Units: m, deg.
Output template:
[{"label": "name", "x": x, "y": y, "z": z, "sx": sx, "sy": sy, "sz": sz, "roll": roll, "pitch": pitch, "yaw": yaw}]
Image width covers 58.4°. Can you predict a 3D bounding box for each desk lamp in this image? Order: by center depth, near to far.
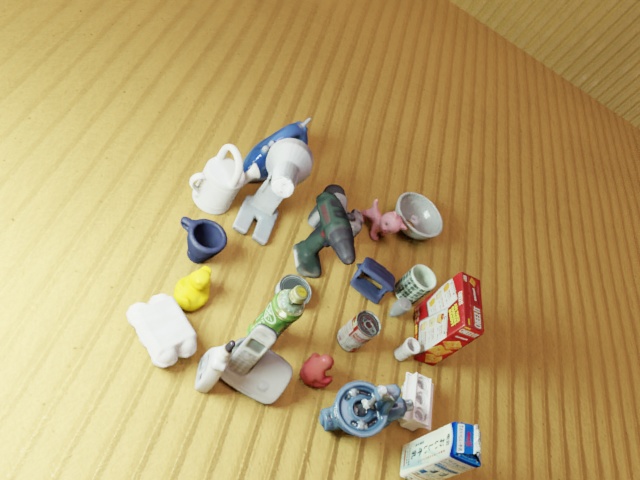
[{"label": "desk lamp", "x": -0.110, "y": -0.129, "z": 1.445, "sx": 0.118, "sy": 0.213, "sz": 0.203, "roll": 27, "pitch": 47, "yaw": -13}]

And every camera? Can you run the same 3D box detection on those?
[{"label": "camera", "x": 0.053, "y": -0.088, "z": 1.601, "sx": 0.143, "sy": 0.100, "sz": 0.137, "roll": 23, "pitch": 48, "yaw": -17}]

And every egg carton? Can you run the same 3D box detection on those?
[{"label": "egg carton", "x": -0.322, "y": 0.185, "z": 1.176, "sx": 0.107, "sy": 0.069, "sz": 0.150, "roll": -25, "pitch": 74, "yaw": -42}]

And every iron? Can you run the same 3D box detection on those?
[{"label": "iron", "x": -0.119, "y": -0.254, "z": 1.582, "sx": 0.118, "sy": 0.141, "sz": 0.259, "roll": 45, "pitch": 46, "yaw": 3}]

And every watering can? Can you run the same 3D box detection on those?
[{"label": "watering can", "x": -0.230, "y": -0.159, "z": 1.402, "sx": 0.101, "sy": 0.193, "sz": 0.173, "roll": 48, "pitch": 46, "yaw": 6}]

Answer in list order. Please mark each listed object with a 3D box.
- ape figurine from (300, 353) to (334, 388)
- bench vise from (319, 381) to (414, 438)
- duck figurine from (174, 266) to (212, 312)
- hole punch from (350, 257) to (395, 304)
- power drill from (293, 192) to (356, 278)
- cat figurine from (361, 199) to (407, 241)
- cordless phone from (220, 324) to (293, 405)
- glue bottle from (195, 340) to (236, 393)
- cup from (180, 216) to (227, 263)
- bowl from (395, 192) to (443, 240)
[{"label": "ape figurine", "x": 0.001, "y": 0.289, "z": 1.295, "sx": 0.076, "sy": 0.092, "sz": 0.077, "roll": 3, "pitch": 57, "yaw": -31}, {"label": "bench vise", "x": 0.126, "y": 0.347, "z": 1.245, "sx": 0.208, "sy": 0.219, "sz": 0.121, "roll": -14, "pitch": 66, "yaw": -39}, {"label": "duck figurine", "x": -0.272, "y": 0.101, "z": 1.259, "sx": 0.077, "sy": 0.086, "sz": 0.105, "roll": 34, "pitch": 46, "yaw": -7}, {"label": "hole punch", "x": 0.149, "y": 0.097, "z": 1.534, "sx": 0.109, "sy": 0.091, "sz": 0.101, "roll": 37, "pitch": 46, "yaw": -4}, {"label": "power drill", "x": 0.013, "y": 0.005, "z": 1.431, "sx": 0.076, "sy": 0.208, "sz": 0.229, "roll": 8, "pitch": 54, "yaw": -28}, {"label": "cat figurine", "x": 0.186, "y": -0.060, "z": 1.655, "sx": 0.067, "sy": 0.117, "sz": 0.127, "roll": -24, "pitch": 73, "yaw": -42}, {"label": "cordless phone", "x": -0.114, "y": 0.251, "z": 1.183, "sx": 0.148, "sy": 0.184, "sz": 0.094, "roll": 31, "pitch": 46, "yaw": -10}, {"label": "glue bottle", "x": -0.203, "y": 0.241, "z": 1.141, "sx": 0.037, "sy": 0.173, "sz": 0.078, "roll": 21, "pitch": 49, "yaw": -19}, {"label": "cup", "x": -0.281, "y": 0.004, "z": 1.318, "sx": 0.118, "sy": 0.094, "sz": 0.092, "roll": 37, "pitch": 46, "yaw": -4}, {"label": "bowl", "x": 0.289, "y": -0.061, "z": 1.753, "sx": 0.168, "sy": 0.074, "sz": 0.167, "roll": 17, "pitch": 50, "yaw": -22}]
